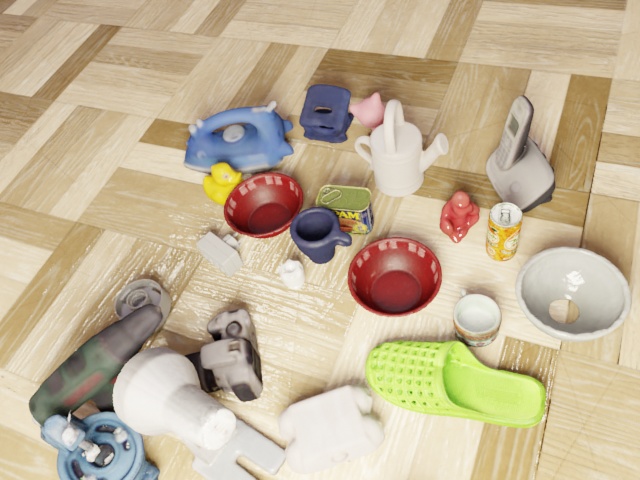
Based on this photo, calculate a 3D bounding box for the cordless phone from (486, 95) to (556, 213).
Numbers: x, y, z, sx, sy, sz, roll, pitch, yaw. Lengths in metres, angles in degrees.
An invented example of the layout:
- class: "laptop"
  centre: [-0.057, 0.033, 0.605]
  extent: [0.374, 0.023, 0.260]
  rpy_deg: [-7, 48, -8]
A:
- class: "cordless phone"
  centre: [0.365, -0.153, 1.028]
  extent: [0.094, 0.185, 0.147]
  rpy_deg: [-19, 53, -2]

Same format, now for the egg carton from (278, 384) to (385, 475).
- class: "egg carton"
  centre: [0.016, 0.283, 0.854]
  extent: [0.150, 0.069, 0.107]
  rpy_deg: [-20, 53, -3]

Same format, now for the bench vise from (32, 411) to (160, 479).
- class: "bench vise"
  centre: [-0.356, 0.299, 0.825]
  extent: [0.207, 0.220, 0.121]
  rpy_deg: [3, 55, 14]

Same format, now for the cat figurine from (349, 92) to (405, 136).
- class: "cat figurine"
  centre: [0.127, -0.249, 1.191]
  extent: [0.127, 0.118, 0.067]
  rpy_deg: [30, 65, 29]

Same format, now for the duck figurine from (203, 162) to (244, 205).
- class: "duck figurine"
  centre: [-0.200, -0.125, 1.188]
  extent: [0.104, 0.086, 0.077]
  rpy_deg: [10, 57, 18]

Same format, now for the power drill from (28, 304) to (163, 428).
- class: "power drill"
  centre: [-0.311, 0.214, 0.886]
  extent: [0.230, 0.209, 0.075]
  rpy_deg: [-36, 55, -15]

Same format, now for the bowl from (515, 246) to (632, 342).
- class: "bowl"
  centre: [0.394, 0.097, 0.908]
  extent: [0.167, 0.075, 0.167]
  rpy_deg: [-6, 53, 8]

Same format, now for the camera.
- class: "camera"
  centre: [-0.172, 0.193, 0.940]
  extent: [0.137, 0.101, 0.143]
  rpy_deg: [-14, 53, 2]

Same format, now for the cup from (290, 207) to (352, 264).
- class: "cup"
  centre: [0.010, 0.004, 1.044]
  extent: [0.117, 0.095, 0.092]
  rpy_deg: [16, 59, 22]

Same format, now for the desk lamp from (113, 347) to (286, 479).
- class: "desk lamp"
  centre: [-0.169, 0.262, 0.817]
  extent: [0.202, 0.214, 0.118]
  rpy_deg: [23, 62, 26]

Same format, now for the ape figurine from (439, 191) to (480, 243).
- class: "ape figurine"
  centre: [0.251, -0.052, 1.036]
  extent: [0.077, 0.092, 0.076]
  rpy_deg: [-13, 53, 3]

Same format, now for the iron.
- class: "iron"
  centre: [-0.190, -0.224, 1.223]
  extent: [0.258, 0.142, 0.118]
  rpy_deg: [-9, 53, 6]

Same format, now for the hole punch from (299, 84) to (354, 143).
- class: "hole punch"
  centre: [0.015, -0.276, 1.251]
  extent: [0.108, 0.091, 0.101]
  rpy_deg: [12, 57, 20]

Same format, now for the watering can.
- class: "watering can"
  centre: [0.152, -0.182, 1.088]
  extent: [0.172, 0.194, 0.101]
  rpy_deg: [-9, 53, 5]
